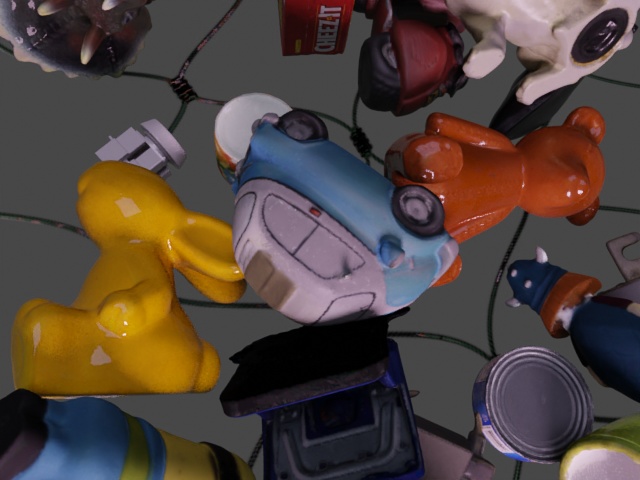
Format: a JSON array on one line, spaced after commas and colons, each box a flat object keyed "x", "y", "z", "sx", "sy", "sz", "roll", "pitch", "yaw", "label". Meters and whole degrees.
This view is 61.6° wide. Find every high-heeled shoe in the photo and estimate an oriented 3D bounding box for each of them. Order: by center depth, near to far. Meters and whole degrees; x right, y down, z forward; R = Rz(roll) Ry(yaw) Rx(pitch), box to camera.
[{"x": 0.208, "y": -0.205, "z": 0.534, "sx": 0.249, "sy": 0.086, "sz": 0.145, "roll": -39, "pitch": 72, "yaw": -21, "label": "high-heeled shoe"}]

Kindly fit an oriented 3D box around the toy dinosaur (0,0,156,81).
[{"x": -0.275, "y": -0.287, "z": 0.488, "sx": 0.405, "sy": 0.131, "sz": 0.192, "roll": 35, "pitch": 69, "yaw": 13, "label": "toy dinosaur"}]

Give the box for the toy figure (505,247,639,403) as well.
[{"x": 0.211, "y": 0.064, "z": 0.422, "sx": 0.064, "sy": 0.057, "sz": 0.155, "roll": -43, "pitch": 41, "yaw": 3, "label": "toy figure"}]

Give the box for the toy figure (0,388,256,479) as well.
[{"x": -0.110, "y": 0.145, "z": 0.312, "sx": 0.089, "sy": 0.180, "sz": 0.082, "roll": -23, "pitch": 40, "yaw": 20, "label": "toy figure"}]

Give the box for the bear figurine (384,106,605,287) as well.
[{"x": 0.154, "y": -0.042, "z": 0.437, "sx": 0.196, "sy": 0.132, "sz": 0.120, "roll": -2, "pitch": 111, "yaw": 0, "label": "bear figurine"}]

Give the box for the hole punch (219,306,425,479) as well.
[{"x": 0.006, "y": 0.108, "z": 0.365, "sx": 0.142, "sy": 0.116, "sz": 0.092, "roll": -20, "pitch": 101, "yaw": 10, "label": "hole punch"}]

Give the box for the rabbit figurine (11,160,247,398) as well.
[{"x": -0.127, "y": 0.022, "z": 0.379, "sx": 0.162, "sy": 0.122, "sz": 0.173, "roll": -2, "pitch": 70, "yaw": -14, "label": "rabbit figurine"}]

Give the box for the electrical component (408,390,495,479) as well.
[{"x": 0.079, "y": 0.158, "z": 0.397, "sx": 0.102, "sy": 0.045, "sz": 0.078, "roll": 18, "pitch": 96, "yaw": 3, "label": "electrical component"}]

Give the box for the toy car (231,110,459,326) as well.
[{"x": -0.001, "y": -0.001, "z": 0.349, "sx": 0.161, "sy": 0.109, "sz": 0.103, "roll": 39, "pitch": 53, "yaw": -1, "label": "toy car"}]

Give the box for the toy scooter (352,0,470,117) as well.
[{"x": 0.099, "y": -0.199, "z": 0.519, "sx": 0.135, "sy": 0.075, "sz": 0.184, "roll": -2, "pitch": 65, "yaw": -9, "label": "toy scooter"}]

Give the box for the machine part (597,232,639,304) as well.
[{"x": 0.295, "y": 0.107, "z": 0.423, "sx": 0.079, "sy": 0.079, "sz": 0.243, "roll": -17, "pitch": 73, "yaw": -13, "label": "machine part"}]

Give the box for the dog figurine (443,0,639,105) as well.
[{"x": 0.155, "y": -0.223, "z": 0.452, "sx": 0.172, "sy": 0.121, "sz": 0.191, "roll": 10, "pitch": 44, "yaw": -36, "label": "dog figurine"}]
